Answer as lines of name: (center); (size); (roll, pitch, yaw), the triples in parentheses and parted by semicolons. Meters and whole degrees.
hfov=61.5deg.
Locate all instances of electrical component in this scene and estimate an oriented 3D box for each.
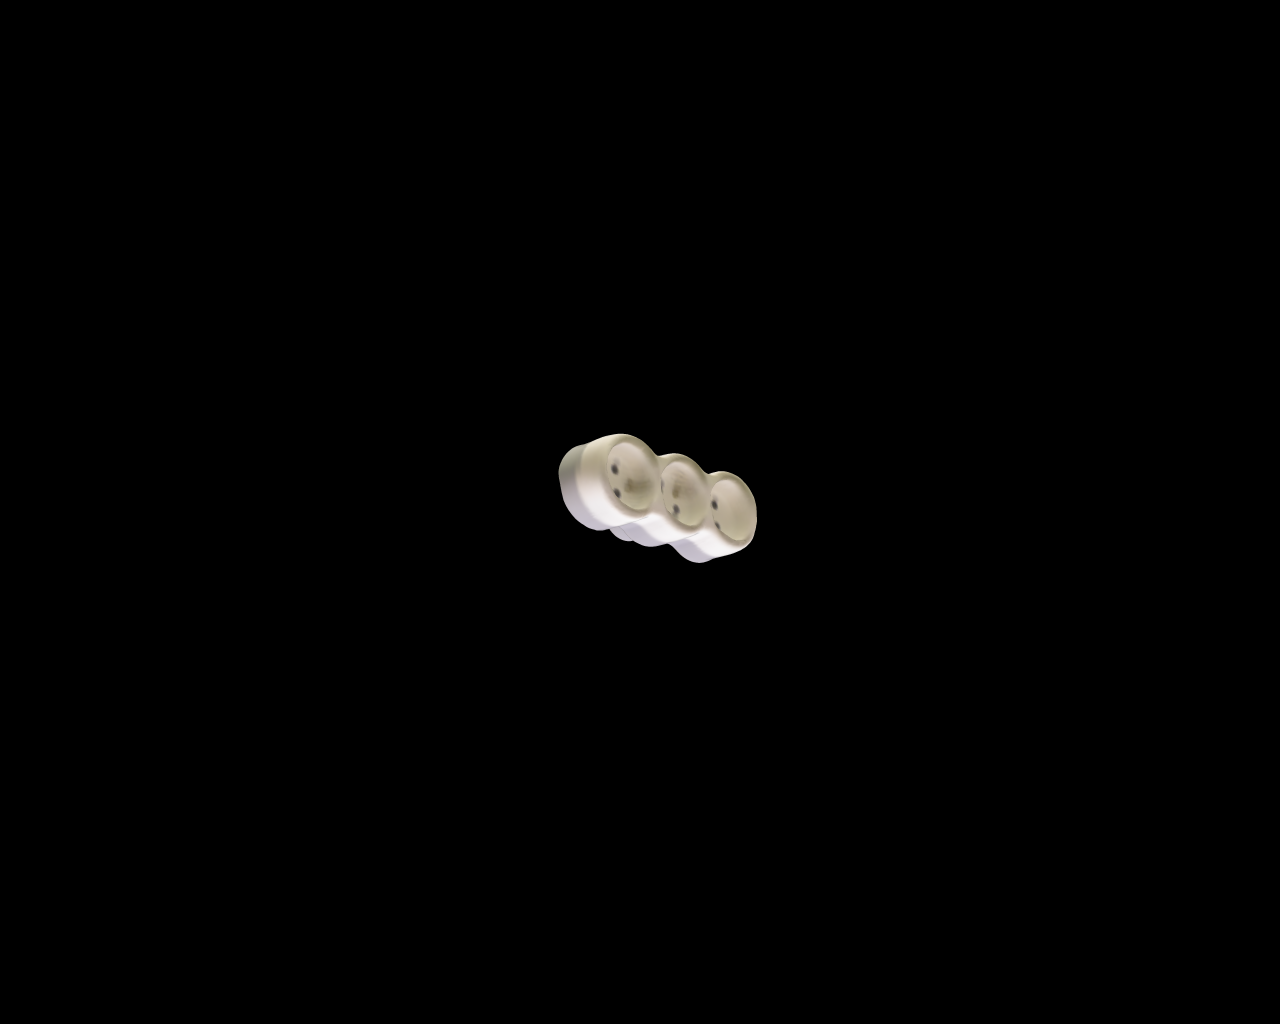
electrical component: (0.001, -0.003, 0.650); (0.073, 0.052, 0.138); (-17, -26, 41)
